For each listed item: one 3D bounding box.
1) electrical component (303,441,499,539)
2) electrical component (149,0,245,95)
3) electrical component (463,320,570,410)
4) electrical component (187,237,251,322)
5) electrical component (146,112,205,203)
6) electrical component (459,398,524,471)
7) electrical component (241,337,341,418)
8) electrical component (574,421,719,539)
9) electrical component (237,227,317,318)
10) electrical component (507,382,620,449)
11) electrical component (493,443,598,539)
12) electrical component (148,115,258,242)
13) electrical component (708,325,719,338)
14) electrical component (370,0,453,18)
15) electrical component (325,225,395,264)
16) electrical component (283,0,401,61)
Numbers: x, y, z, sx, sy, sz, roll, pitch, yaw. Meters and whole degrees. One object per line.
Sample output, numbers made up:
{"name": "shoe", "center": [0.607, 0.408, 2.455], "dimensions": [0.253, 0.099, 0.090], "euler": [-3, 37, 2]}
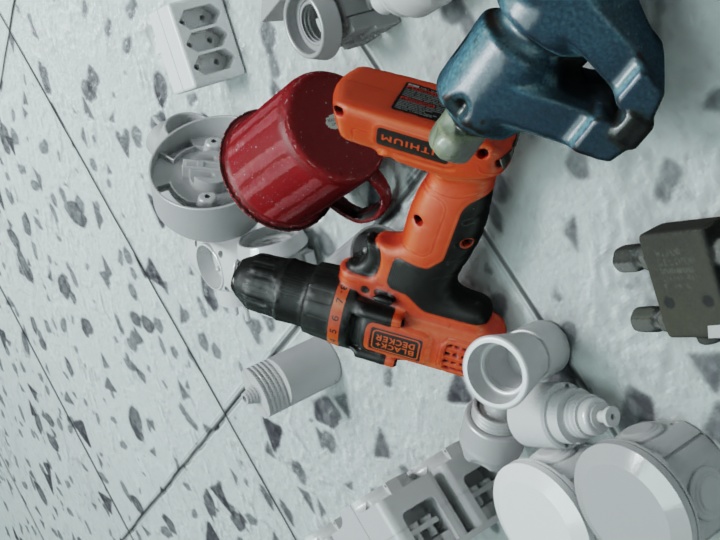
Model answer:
{"name": "electrical component", "center": [0.028, 0.191, 0.789], "dimensions": [0.060, 0.105, 0.186], "euler": [58, 147, 13]}
{"name": "electrical component", "center": [-0.137, -0.175, 0.851], "dimensions": [0.077, 0.047, 0.065], "euler": [-1, 109, 56]}
{"name": "electrical component", "center": [0.096, 0.053, 0.639], "dimensions": [0.044, 0.065, 0.044], "euler": [10, 107, 36]}
{"name": "electrical component", "center": [-0.108, 0.007, 0.926], "dimensions": [0.077, 0.044, 0.079], "euler": [21, 126, 48]}
{"name": "electrical component", "center": [-0.159, -0.103, 0.932], "dimensions": [0.079, 0.043, 0.077], "euler": [47, 143, 28]}
{"name": "electrical component", "center": [0.089, 0.096, 0.699], "dimensions": [0.043, 0.043, 0.062], "euler": [40, 138, 35]}
{"name": "electrical component", "center": [-0.060, 0.089, 0.875], "dimensions": [0.043, 0.081, 0.043], "euler": [33, 135, 41]}
{"name": "electrical component", "center": [0.164, 0.125, 0.601], "dimensions": [0.080, 0.051, 0.080], "euler": [33, 135, 41]}
{"name": "electrical component", "center": [-0.064, -0.001, 0.847], "dimensions": [0.078, 0.058, 0.057], "euler": [15, 124, 51]}
{"name": "electrical component", "center": [0.123, 0.087, 0.646], "dimensions": [0.078, 0.040, 0.040], "euler": [-10, 101, 57]}
{"name": "electrical component", "center": [0.126, 0.148, 0.670], "dimensions": [0.080, 0.051, 0.080], "euler": [33, 135, 41]}
{"name": "electrical component", "center": [-0.115, -0.072, 0.841], "dimensions": [0.099, 0.099, 0.064], "euler": [50, 150, 25]}
{"name": "electrical component", "center": [0.216, 0.009, 0.438], "dimensions": [0.121, 0.079, 0.063], "euler": [-11, 79, 57]}
{"name": "electrical component", "center": [0.029, -0.166, 0.620], "dimensions": [0.062, 0.043, 0.043], "euler": [-15, 97, 59]}
{"name": "electrical component", "center": [0.000, 0.000, 0.764], "dimensions": [0.043, 0.043, 0.081], "euler": [63, 156, 5]}
{"name": "electrical component", "center": [-0.014, -0.159, 0.674], "dimensions": [0.066, 0.055, 0.048], "euler": [-16, 96, 57]}
